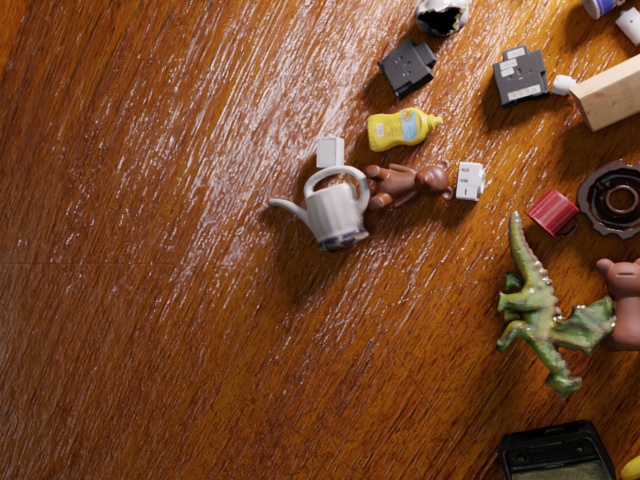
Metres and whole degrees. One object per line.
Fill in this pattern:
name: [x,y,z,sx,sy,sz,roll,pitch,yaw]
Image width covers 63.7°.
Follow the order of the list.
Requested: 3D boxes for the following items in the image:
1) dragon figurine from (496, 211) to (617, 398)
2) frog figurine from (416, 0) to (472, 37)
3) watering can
dragon figurine: [0.522,0.148,1.145,0.243,0.122,0.409,6,96,34]
frog figurine: [0.307,-0.592,1.292,0.136,0.121,0.163,-19,47,32]
watering can: [0.004,-0.072,1.426,0.344,0.104,0.225,-19,83,38]
